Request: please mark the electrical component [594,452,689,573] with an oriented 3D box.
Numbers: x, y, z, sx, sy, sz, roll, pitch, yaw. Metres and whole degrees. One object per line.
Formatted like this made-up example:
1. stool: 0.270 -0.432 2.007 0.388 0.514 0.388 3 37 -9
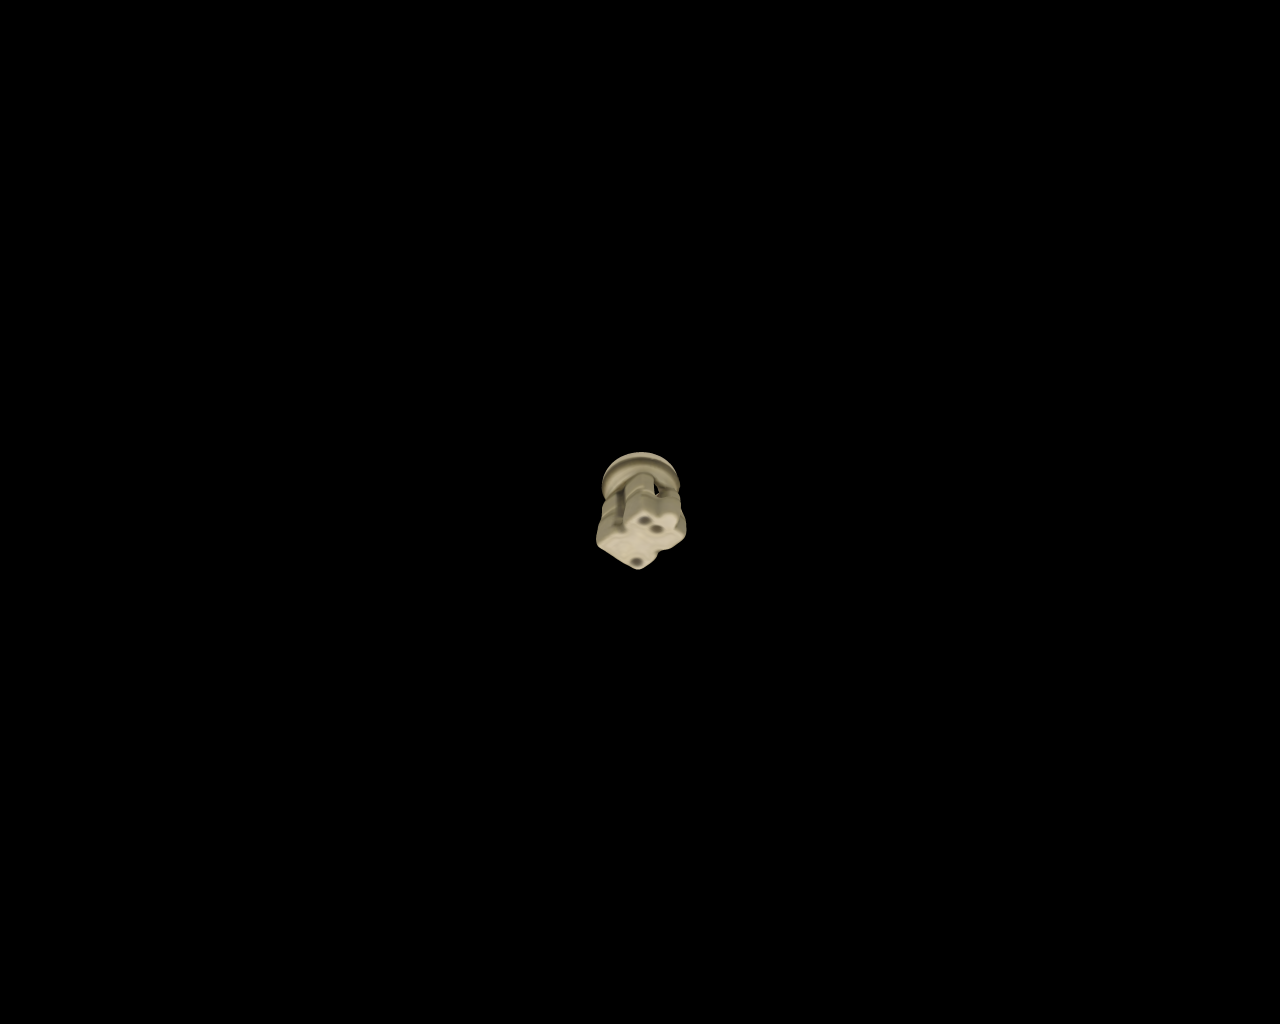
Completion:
1. electrical component: 0.001 -0.003 0.650 0.048 0.055 0.066 33 -54 -29
